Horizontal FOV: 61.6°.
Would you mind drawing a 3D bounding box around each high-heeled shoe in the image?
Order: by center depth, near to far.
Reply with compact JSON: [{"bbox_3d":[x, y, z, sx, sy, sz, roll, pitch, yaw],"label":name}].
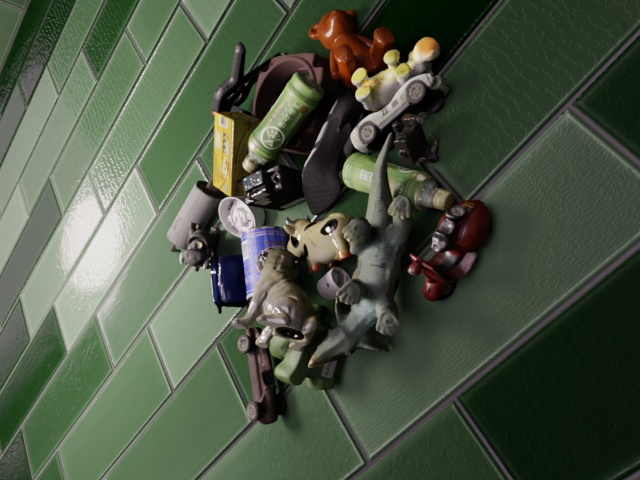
[{"bbox_3d":[0.028,-0.177,1.090,0.086,0.145,0.248,22,130,0],"label":"high-heeled shoe"}]

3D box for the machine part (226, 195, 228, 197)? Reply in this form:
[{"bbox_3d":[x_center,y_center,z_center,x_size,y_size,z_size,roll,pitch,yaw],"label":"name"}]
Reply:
[{"bbox_3d":[-0.178,-0.146,1.273,0.084,0.039,0.138,50,117,39],"label":"machine part"}]

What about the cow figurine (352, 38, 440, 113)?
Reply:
[{"bbox_3d":[0.148,-0.294,0.981,0.167,0.098,0.068,-26,61,16],"label":"cow figurine"}]

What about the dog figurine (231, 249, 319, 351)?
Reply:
[{"bbox_3d":[-0.054,0.092,0.988,0.173,0.121,0.190,1,54,26],"label":"dog figurine"}]

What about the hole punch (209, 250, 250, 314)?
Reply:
[{"bbox_3d":[-0.178,0.090,1.195,0.092,0.115,0.142,-13,76,31],"label":"hole punch"}]

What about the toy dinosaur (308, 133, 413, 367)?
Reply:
[{"bbox_3d":[0.095,0.038,0.924,0.131,0.192,0.404,15,85,4],"label":"toy dinosaur"}]

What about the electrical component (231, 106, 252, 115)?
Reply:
[{"bbox_3d":[-0.191,-0.268,1.245,0.048,0.119,0.074,30,106,40],"label":"electrical component"}]

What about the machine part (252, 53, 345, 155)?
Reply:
[{"bbox_3d":[-0.052,-0.289,1.150,0.202,0.087,0.201,12,93,43],"label":"machine part"}]

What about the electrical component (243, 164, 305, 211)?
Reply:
[{"bbox_3d":[-0.094,-0.109,1.129,0.115,0.134,0.058,-21,71,36],"label":"electrical component"}]

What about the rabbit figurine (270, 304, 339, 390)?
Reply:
[{"bbox_3d":[-0.050,0.202,1.065,0.170,0.121,0.159,6,86,56],"label":"rabbit figurine"}]

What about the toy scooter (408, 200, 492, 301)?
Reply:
[{"bbox_3d":[0.199,0.015,0.855,0.075,0.135,0.183,34,105,40],"label":"toy scooter"}]

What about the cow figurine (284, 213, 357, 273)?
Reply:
[{"bbox_3d":[-0.002,-0.003,1.060,0.195,0.085,0.127,-24,78,51],"label":"cow figurine"}]

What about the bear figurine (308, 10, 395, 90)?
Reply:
[{"bbox_3d":[0.055,-0.394,1.048,0.120,0.131,0.196,-22,69,-4],"label":"bear figurine"}]

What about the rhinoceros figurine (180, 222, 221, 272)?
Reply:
[{"bbox_3d":[-0.282,0.017,1.255,0.190,0.073,0.112,-128,52,-83],"label":"rhinoceros figurine"}]

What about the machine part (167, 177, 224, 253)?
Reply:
[{"bbox_3d":[-0.316,-0.062,1.354,0.243,0.079,0.079,-53,54,22],"label":"machine part"}]

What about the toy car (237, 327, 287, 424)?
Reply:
[{"bbox_3d":[-0.119,0.281,1.129,0.053,0.089,0.202,-23,68,39],"label":"toy car"}]

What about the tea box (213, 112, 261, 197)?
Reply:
[{"bbox_3d":[-0.184,-0.188,1.179,0.098,0.068,0.169,35,127,48],"label":"tea box"}]

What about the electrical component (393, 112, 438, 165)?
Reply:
[{"bbox_3d":[0.168,-0.174,0.932,0.045,0.078,0.102,3,129,39],"label":"electrical component"}]

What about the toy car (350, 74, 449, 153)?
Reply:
[{"bbox_3d":[0.144,-0.227,0.976,0.202,0.073,0.056,-37,62,31],"label":"toy car"}]
